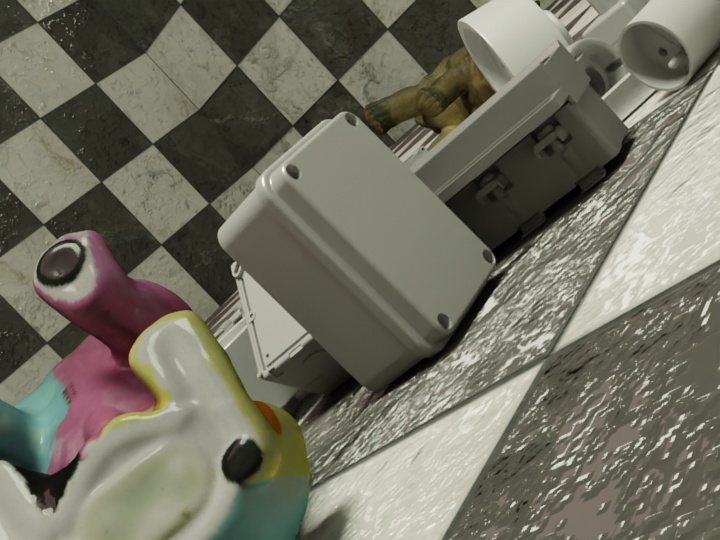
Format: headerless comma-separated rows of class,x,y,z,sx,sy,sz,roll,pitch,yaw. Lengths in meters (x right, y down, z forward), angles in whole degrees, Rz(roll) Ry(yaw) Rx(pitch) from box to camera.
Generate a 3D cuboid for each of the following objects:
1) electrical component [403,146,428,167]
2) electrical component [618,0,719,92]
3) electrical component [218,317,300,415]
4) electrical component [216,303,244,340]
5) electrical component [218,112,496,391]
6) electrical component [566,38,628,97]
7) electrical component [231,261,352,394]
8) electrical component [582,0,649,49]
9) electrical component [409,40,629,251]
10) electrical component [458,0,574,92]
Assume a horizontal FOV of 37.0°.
electrical component,0.045,-0.055,0.839,0.089,0.055,0.050,-44,5,-8
electrical component,0.178,-0.136,0.573,0.081,0.043,0.043,-46,6,-25
electrical component,-0.072,0.074,0.659,0.108,0.060,0.108,-43,5,5
electrical component,-0.065,0.052,0.774,0.079,0.063,0.121,-40,6,23
electrical component,0.001,-0.010,0.512,0.057,0.113,0.078,-42,5,41
electrical component,0.130,-0.107,0.646,0.055,0.055,0.047,-46,10,-27
electrical component,-0.026,0.014,0.611,0.062,0.061,0.096,-40,50,29
electrical component,0.188,-0.196,0.776,0.065,0.076,0.047,-47,7,-34
electrical component,0.075,-0.053,0.564,0.121,0.063,0.078,-40,6,34
electrical component,0.133,-0.170,0.845,0.060,0.108,0.108,-37,6,2
